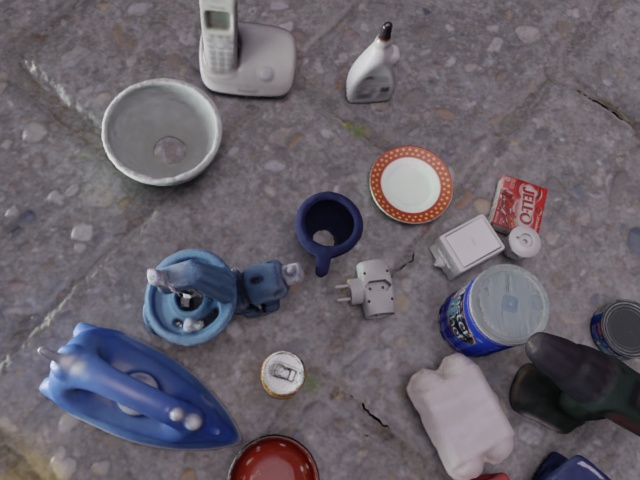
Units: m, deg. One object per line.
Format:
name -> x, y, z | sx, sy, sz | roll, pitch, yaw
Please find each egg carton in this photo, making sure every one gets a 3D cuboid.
egg carton -> 0.186, 0.232, 0.758 | 0.107, 0.069, 0.150 | -24, 76, -13

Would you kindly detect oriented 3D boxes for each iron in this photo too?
iron -> -0.213, 0.188, 0.691 | 0.258, 0.141, 0.119 | 24, 71, 2

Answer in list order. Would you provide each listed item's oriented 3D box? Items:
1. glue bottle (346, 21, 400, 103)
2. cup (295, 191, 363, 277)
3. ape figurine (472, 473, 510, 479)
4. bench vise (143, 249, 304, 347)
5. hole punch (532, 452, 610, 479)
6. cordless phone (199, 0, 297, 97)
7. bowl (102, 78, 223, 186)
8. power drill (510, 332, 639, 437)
glue bottle -> 0.086, -0.264, 0.851 | 0.078, 0.173, 0.037 | -4, 73, -7
cup -> 0.007, 0.003, 0.798 | 0.091, 0.095, 0.118 | 9, 72, -3
ape figurine -> 0.222, 0.331, 0.718 | 0.076, 0.092, 0.078 | 29, 72, 4
bench vise -> -0.128, 0.047, 0.704 | 0.208, 0.219, 0.121 | -31, 78, -14
hole punch -> 0.325, 0.340, 0.727 | 0.108, 0.091, 0.101 | 44, 73, 9
cordless phone -> -0.106, -0.294, 0.834 | 0.147, 0.185, 0.094 | 2, 72, -5
bowl -> -0.223, -0.145, 0.832 | 0.167, 0.074, 0.167 | 2, 72, -5
power drill -> 0.324, 0.190, 0.712 | 0.229, 0.208, 0.076 | 25, 72, 2
